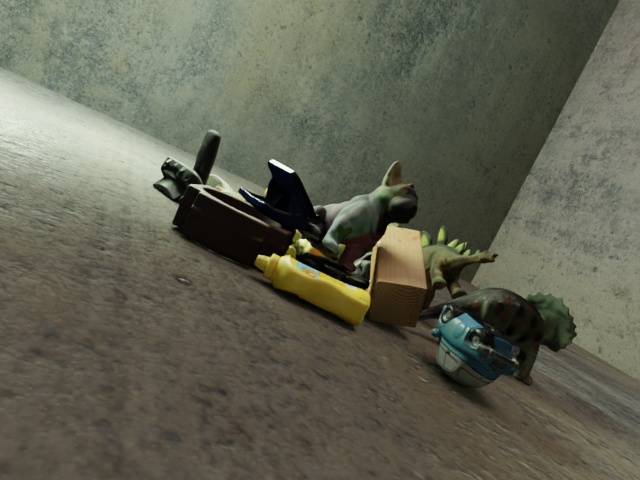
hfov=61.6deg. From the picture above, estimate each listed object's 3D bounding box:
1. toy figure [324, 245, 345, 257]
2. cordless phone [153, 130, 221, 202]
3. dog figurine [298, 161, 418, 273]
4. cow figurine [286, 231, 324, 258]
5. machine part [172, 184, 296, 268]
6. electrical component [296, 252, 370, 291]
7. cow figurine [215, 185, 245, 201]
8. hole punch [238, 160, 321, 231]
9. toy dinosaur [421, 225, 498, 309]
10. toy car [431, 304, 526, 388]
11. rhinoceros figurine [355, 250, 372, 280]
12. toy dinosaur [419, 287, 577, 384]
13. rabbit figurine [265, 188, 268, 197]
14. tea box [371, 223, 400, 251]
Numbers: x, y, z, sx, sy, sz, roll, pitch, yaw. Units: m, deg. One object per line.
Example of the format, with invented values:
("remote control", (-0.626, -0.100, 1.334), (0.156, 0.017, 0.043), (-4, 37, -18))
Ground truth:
("toy figure", (-0.006, -0.003, 1.292), (0.082, 0.089, 0.180), (-23, 61, -23))
("cordless phone", (-0.303, -0.181, 1.257), (0.088, 0.184, 0.147), (13, 14, -48))
("dog figurine", (0.081, -0.056, 1.026), (0.192, 0.219, 0.108), (34, -13, 48))
("cow figurine", (-0.071, 0.004, 1.226), (0.167, 0.068, 0.098), (26, 0, -7))
("machine part", (-0.153, -0.022, 0.987), (0.201, 0.087, 0.201), (28, 6, 1))
("electrical component", (0.027, 0.078, 1.013), (0.134, 0.058, 0.115), (31, 9, 40))
("cow figurine", (-0.202, -0.066, 1.190), (0.127, 0.085, 0.195), (19, 6, -2))
("hole punch", (-0.076, -0.068, 0.979), (0.142, 0.092, 0.115), (29, -24, 50))
("toy dinosaur", (0.260, 0.079, 1.345), (0.105, 0.198, 0.471), (36, -30, -19))
("toy car", (0.236, 0.175, 0.832), (0.109, 0.103, 0.162), (27, 9, -15))
("rhinoceros figurine", (0.098, 0.062, 1.232), (0.073, 0.112, 0.190), (53, -11, -6))
("toy dinosaur", (0.369, 0.162, 1.094), (0.404, 0.192, 0.131), (25, 4, -28))
("rabbit figurine", (-0.128, -0.068, 1.406), (0.173, 0.122, 0.162), (5, -14, 44))
("tea box", (0.144, 0.006, 1.308), (0.098, 0.068, 0.169), (40, -18, 33))
